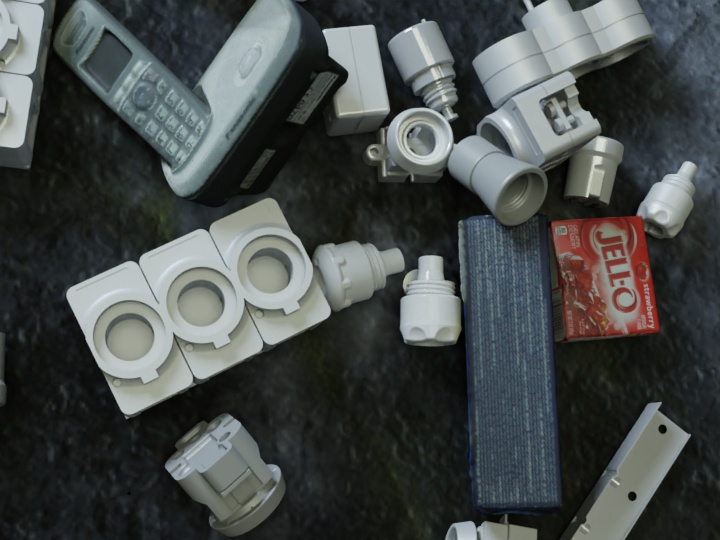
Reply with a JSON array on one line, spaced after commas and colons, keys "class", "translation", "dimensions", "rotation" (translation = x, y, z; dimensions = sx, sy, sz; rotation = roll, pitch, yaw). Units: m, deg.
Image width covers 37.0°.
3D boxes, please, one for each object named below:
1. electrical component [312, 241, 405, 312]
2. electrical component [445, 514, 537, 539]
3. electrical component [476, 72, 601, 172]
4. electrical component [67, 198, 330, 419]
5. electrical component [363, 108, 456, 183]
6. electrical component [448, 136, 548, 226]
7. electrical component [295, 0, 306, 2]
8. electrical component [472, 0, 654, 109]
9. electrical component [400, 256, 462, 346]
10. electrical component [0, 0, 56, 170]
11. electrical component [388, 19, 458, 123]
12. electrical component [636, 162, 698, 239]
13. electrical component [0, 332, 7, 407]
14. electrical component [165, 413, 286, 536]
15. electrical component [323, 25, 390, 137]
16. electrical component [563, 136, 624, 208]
[{"class": "electrical component", "translation": [0.000, 0.000, 0.752], "dimensions": [0.062, 0.048, 0.048], "rotation": [-15, 83, -20]}, {"class": "electrical component", "translation": [0.087, 0.197, 0.729], "dimensions": [0.055, 0.048, 0.066], "rotation": [12, 56, -7]}, {"class": "electrical component", "translation": [0.122, -0.095, 0.768], "dimensions": [0.056, 0.089, 0.050], "rotation": [-27, 86, -14]}, {"class": "electrical component", "translation": [-0.107, 0.025, 0.717], "dimensions": [0.150, 0.062, 0.089], "rotation": [-26, 86, -14]}, {"class": "electrical component", "translation": [0.040, -0.087, 0.769], "dimensions": [0.066, 0.055, 0.048], "rotation": [0, 80, -11]}, {"class": "electrical component", "translation": [0.090, -0.064, 0.732], "dimensions": [0.044, 0.044, 0.065], "rotation": [-32, 44, -14]}, {"class": "electrical component", "translation": [-0.082, -0.260, 0.777], "dimensions": [0.109, 0.056, 0.108], "rotation": [8, 78, -9]}, {"class": "electrical component", "translation": [0.146, -0.180, 0.807], "dimensions": [0.138, 0.052, 0.073], "rotation": [-24, 85, -14]}, {"class": "electrical component", "translation": [0.050, 0.022, 0.757], "dimensions": [0.043, 0.043, 0.062], "rotation": [3, 79, -10]}, {"class": "electrical component", "translation": [-0.259, -0.152, 0.721], "dimensions": [0.089, 0.062, 0.150], "rotation": [7, 79, -9]}, {"class": "electrical component", "translation": [0.051, -0.145, 0.789], "dimensions": [0.040, 0.040, 0.078], "rotation": [-23, 85, -14]}, {"class": "electrical component", "translation": [0.236, -0.055, 0.811], "dimensions": [0.035, 0.035, 0.061], "rotation": [35, 73, -3]}, {"class": "electrical component", "translation": [-0.249, 0.064, 0.696], "dimensions": [0.040, 0.040, 0.046], "rotation": [2, 73, -10]}, {"class": "electrical component", "translation": [-0.085, 0.134, 0.699], "dimensions": [0.058, 0.078, 0.057], "rotation": [-41, 108, -14]}, {"class": "electrical component", "translation": [-0.025, -0.133, 0.769], "dimensions": [0.077, 0.047, 0.065], "rotation": [-8, 82, -12]}, {"class": "electrical component", "translation": [0.172, -0.073, 0.800], "dimensions": [0.040, 0.040, 0.046], "rotation": [13, 84, -8]}]
